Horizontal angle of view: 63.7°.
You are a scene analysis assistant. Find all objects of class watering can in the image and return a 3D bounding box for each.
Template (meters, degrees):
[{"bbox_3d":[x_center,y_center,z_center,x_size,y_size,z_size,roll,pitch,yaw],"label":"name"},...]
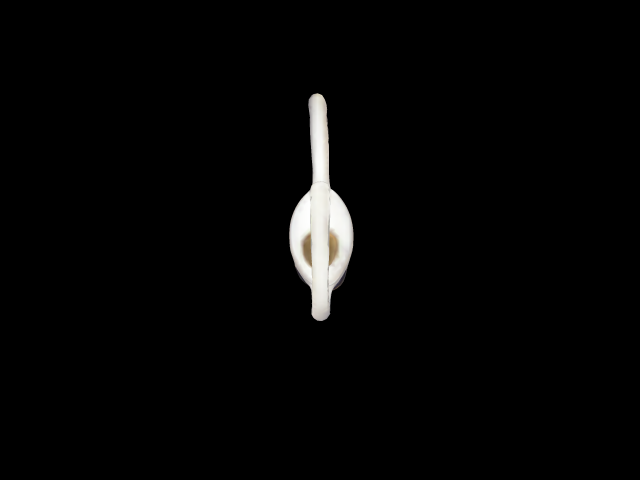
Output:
[{"bbox_3d":[0.003,-0.043,0.850,0.104,0.351,0.222,0,-12,0],"label":"watering can"}]
